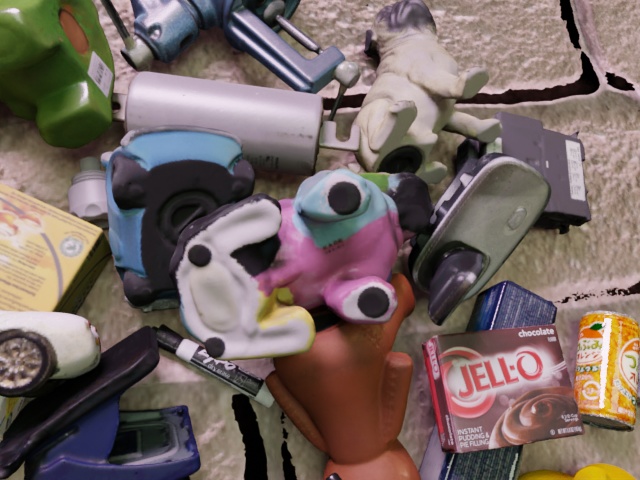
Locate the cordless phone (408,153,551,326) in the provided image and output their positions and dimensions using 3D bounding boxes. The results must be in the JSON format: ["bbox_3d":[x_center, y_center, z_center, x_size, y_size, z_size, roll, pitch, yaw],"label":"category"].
[{"bbox_3d":[0.132,-0.004,0.454,0.089,0.184,0.146,36,106,8],"label":"cordless phone"}]

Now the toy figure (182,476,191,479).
[{"bbox_3d":[-0.156,0.232,0.362,0.180,0.089,0.082,-38,79,-20],"label":"toy figure"}]

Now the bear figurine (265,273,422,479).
[{"bbox_3d":[0.037,0.144,0.442,0.195,0.120,0.132,68,23,-13],"label":"bear figurine"}]

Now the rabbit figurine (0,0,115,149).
[{"bbox_3d":[-0.276,-0.152,0.450,0.170,0.121,0.159,-17,60,9],"label":"rabbit figurine"}]

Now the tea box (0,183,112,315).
[{"bbox_3d":[-0.268,0.006,0.425,0.170,0.068,0.098,27,67,-5],"label":"tea box"}]

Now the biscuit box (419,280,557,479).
[{"bbox_3d":[0.156,0.138,0.491,0.063,0.059,0.202,27,67,-2],"label":"biscuit box"}]

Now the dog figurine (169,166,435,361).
[{"bbox_3d":[-0.001,-0.001,0.436,0.192,0.219,0.108,-19,99,12],"label":"dog figurine"}]

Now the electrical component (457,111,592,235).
[{"bbox_3d":[0.217,-0.073,0.584,0.134,0.058,0.115,11,67,-10],"label":"electrical component"}]

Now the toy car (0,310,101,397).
[{"bbox_3d":[-0.244,0.076,0.331,0.202,0.073,0.056,-2,75,-18],"label":"toy car"}]

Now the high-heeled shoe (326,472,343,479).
[{"bbox_3d":[-0.024,0.273,0.357,0.249,0.086,0.145,-37,70,-3],"label":"high-heeled shoe"}]

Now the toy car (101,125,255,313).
[{"bbox_3d":[-0.123,-0.025,0.450,0.109,0.161,0.103,-5,28,-27],"label":"toy car"}]

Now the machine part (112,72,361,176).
[{"bbox_3d":[-0.084,-0.105,0.494,0.243,0.079,0.079,8,69,-2],"label":"machine part"}]

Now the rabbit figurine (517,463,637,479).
[{"bbox_3d":[0.227,0.256,0.444,0.162,0.122,0.173,51,44,-8],"label":"rabbit figurine"}]

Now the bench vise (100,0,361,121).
[{"bbox_3d":[-0.071,-0.213,0.527,0.241,0.128,0.223,41,65,10],"label":"bench vise"}]

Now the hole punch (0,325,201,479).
[{"bbox_3d":[-0.150,0.133,0.382,0.116,0.142,0.092,-30,104,-14],"label":"hole punch"}]

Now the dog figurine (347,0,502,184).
[{"bbox_3d":[0.074,-0.157,0.571,0.172,0.121,0.191,-27,51,-2],"label":"dog figurine"}]
